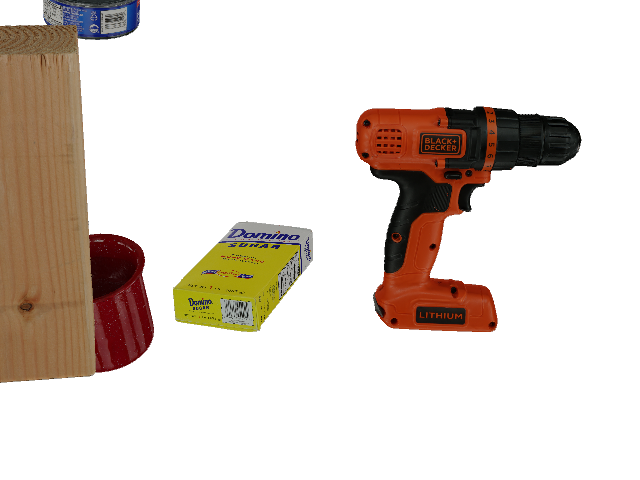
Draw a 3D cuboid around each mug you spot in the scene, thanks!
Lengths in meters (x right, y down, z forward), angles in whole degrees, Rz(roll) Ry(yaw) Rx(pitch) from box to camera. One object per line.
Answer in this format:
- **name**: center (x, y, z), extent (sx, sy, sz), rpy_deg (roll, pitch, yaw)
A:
- **mug**: center (-0.189, 0.048, 0.887), extent (0.093, 0.081, 0.117), rpy_deg (-21, 39, -19)

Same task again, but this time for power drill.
- **power drill**: center (0.118, -0.019, 0.891), extent (0.184, 0.188, 0.057), rpy_deg (2, 15, -1)

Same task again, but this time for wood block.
- **wood block**: center (-0.191, -0.023, 0.666), extent (0.090, 0.206, 0.090), rpy_deg (-3, 22, -12)

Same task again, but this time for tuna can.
- **tuna can**: center (-0.203, -0.209, 0.947), extent (0.086, 0.034, 0.086), rpy_deg (5, 33, -4)

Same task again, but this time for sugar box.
- **sugar box**: center (-0.078, 0.034, 1.139), extent (0.093, 0.048, 0.176), rpy_deg (7, 28, 16)
